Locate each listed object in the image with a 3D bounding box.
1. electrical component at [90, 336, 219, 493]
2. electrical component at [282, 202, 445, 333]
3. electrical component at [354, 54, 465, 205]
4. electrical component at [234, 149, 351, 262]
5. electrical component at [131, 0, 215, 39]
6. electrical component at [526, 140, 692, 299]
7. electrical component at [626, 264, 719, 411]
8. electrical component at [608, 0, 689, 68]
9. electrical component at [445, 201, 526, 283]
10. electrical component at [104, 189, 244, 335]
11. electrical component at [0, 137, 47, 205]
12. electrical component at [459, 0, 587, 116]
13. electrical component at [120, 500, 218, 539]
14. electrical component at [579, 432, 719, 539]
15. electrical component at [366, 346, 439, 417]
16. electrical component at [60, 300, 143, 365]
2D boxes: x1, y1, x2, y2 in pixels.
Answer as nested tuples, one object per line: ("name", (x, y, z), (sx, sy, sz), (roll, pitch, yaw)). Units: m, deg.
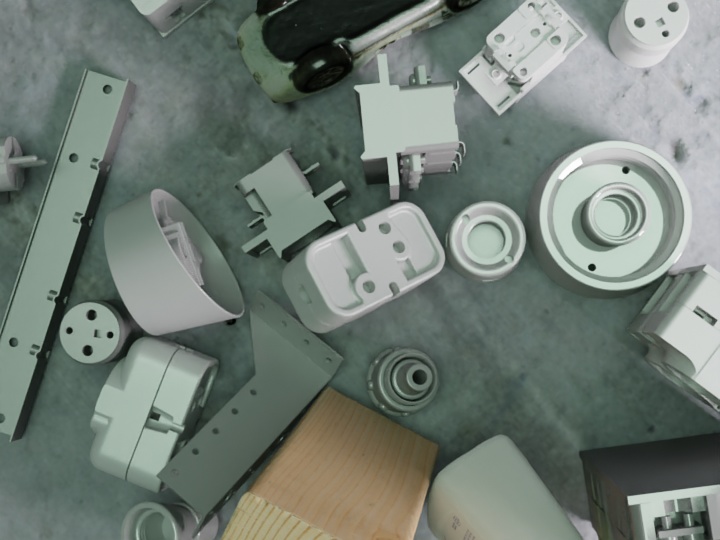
("electrical component", (-0.143, 0.096, 0.735), (0.059, 0.054, 0.095), (21, 89, 5))
("electrical component", (0.000, 0.000, 0.714), (0.095, 0.059, 0.053), (-26, 85, -28))
("electrical component", (0.032, -0.087, 0.697), (0.063, 0.121, 0.078), (-6, 87, 2))
("electrical component", (-0.050, -0.045, 0.741), (0.081, 0.042, 0.063), (-34, 82, 1))
("electrical component", (-0.100, -0.265, 0.744), (0.186, 0.060, 0.105), (-37, 86, 2))
("electrical component", (0.167, -0.035, 0.715), (0.108, 0.060, 0.108), (0, 88, 4))
("electrical component", (0.265, 0.078, 0.681), (0.186, 0.105, 0.060), (37, 91, 5))
("electrical component", (0.193, -0.164, 0.722), (0.045, 0.055, 0.045), (0, 88, 4))
("electrical component", (0.085, -0.020, 0.727), (0.055, 0.047, 0.055), (0, 88, 4))
("electrical component", (-0.125, -0.005, 0.718), (0.064, 0.099, 0.099), (-19, 86, 9))
("electrical component", (-0.257, -0.072, 0.744), (0.077, 0.066, 0.047), (-6, 87, 4))
("electrical component", (0.110, -0.148, 0.723), (0.081, 0.064, 0.042), (-43, 85, 2))
("electrical component", (-0.125, 0.174, 0.724), (0.044, 0.065, 0.044), (-2, 85, 22))
("electrical component", (0.200, 0.143, 0.642), (0.105, 0.186, 0.060), (-8, 87, 4))
("electrical component", (0.032, 0.073, 0.717), (0.048, 0.062, 0.048), (2, 81, -11))
("electrical component", (-0.178, 0.042, 0.739), (0.045, 0.055, 0.045), (0, 88, 3))
